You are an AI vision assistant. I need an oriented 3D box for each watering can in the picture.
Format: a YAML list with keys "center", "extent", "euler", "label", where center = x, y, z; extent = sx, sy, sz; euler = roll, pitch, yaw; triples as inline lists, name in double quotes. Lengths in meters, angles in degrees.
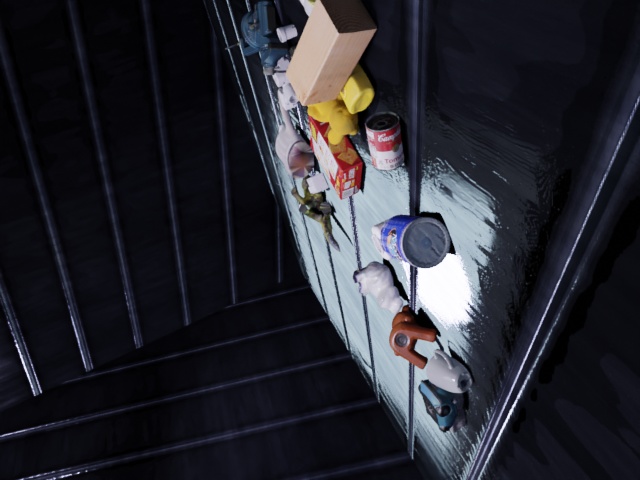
- center: [-0.107, -0.375, 1.930]
  extent: [0.228, 0.104, 0.339]
  euler: [-128, 28, -48]
  label: "watering can"

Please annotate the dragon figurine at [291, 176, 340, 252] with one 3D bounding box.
- center: [0.006, -0.105, 2.085]
  extent: [0.416, 0.122, 0.240]
  euler: [65, -171, 19]
  label: "dragon figurine"

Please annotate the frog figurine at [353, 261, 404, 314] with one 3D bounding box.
- center: [0.193, 0.140, 1.547]
  extent: [0.161, 0.124, 0.134]
  euler: [23, 131, 37]
  label: "frog figurine"
